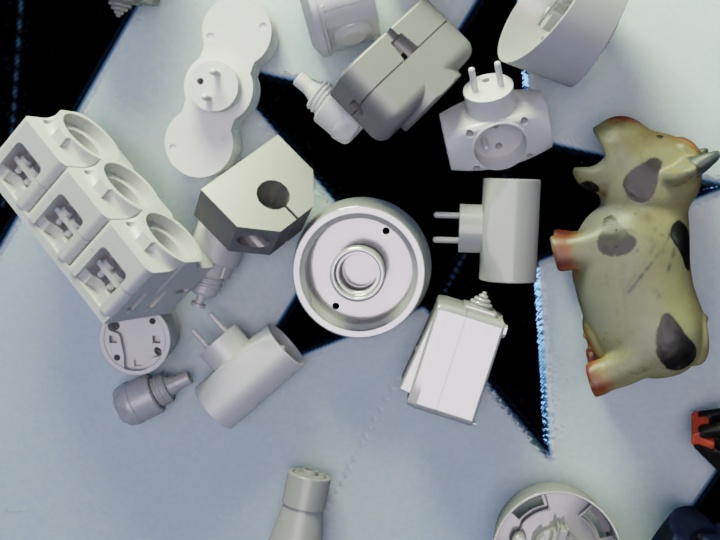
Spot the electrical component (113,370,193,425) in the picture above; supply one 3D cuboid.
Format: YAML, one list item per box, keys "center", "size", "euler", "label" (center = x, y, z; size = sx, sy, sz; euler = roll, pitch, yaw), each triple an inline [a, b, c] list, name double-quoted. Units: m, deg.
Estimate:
- center: [-0.161, 0.096, 0.846]
  size: [0.061, 0.035, 0.035]
  euler: [-25, 94, 3]
  label: "electrical component"

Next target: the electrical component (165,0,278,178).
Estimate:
- center: [-0.105, -0.135, 0.797]
  size: [0.052, 0.073, 0.138]
  euler: [20, 97, 2]
  label: "electrical component"

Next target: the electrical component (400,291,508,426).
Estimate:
- center: [0.071, 0.059, 0.812]
  size: [0.061, 0.061, 0.096]
  euler: [17, 97, 2]
  label: "electrical component"

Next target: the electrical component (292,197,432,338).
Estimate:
- center: [0.000, 0.000, 0.811]
  size: [0.108, 0.060, 0.108]
  euler: [0, 96, 4]
  label: "electrical component"

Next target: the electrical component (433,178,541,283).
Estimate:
- center: [0.095, -0.031, 0.810]
  size: [0.079, 0.043, 0.077]
  euler: [2, 96, 4]
  label: "electrical component"

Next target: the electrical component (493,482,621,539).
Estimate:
- center: [0.149, 0.214, 0.822]
  size: [0.099, 0.064, 0.099]
  euler: [0, 96, 4]
  label: "electrical component"

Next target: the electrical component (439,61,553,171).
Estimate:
- center: [0.097, -0.117, 0.790]
  size: [0.077, 0.044, 0.079]
  euler: [-13, 131, 5]
  label: "electrical component"

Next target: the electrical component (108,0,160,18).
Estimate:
- center: [-0.181, -0.237, 0.797]
  size: [0.061, 0.061, 0.096]
  euler: [12, 97, 2]
  label: "electrical component"

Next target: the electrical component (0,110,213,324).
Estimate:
- center: [-0.186, -0.041, 0.783]
  size: [0.062, 0.089, 0.150]
  euler: [-45, 77, 18]
  label: "electrical component"

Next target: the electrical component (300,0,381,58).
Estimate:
- center: [-0.018, -0.199, 0.783]
  size: [0.051, 0.080, 0.080]
  euler: [-15, 95, 0]
  label: "electrical component"

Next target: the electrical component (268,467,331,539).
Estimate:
- center: [-0.045, 0.188, 0.845]
  size: [0.044, 0.044, 0.065]
  euler: [12, 92, 2]
  label: "electrical component"

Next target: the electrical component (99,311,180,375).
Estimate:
- center: [-0.169, 0.050, 0.834]
  size: [0.055, 0.047, 0.055]
  euler: [0, 96, 4]
  label: "electrical component"

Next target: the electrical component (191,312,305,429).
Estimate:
- center: [-0.097, 0.069, 0.833]
  size: [0.077, 0.044, 0.079]
  euler: [-41, 92, 7]
  label: "electrical component"

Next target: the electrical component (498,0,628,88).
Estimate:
- center: [0.148, -0.181, 0.766]
  size: [0.064, 0.099, 0.099]
  euler: [26, 97, -5]
  label: "electrical component"

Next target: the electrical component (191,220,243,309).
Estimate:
- center: [-0.113, -0.009, 0.828]
  size: [0.040, 0.040, 0.078]
  euler: [19, 97, 2]
  label: "electrical component"

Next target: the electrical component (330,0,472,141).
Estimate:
- center: [0.033, -0.142, 0.783]
  size: [0.059, 0.054, 0.095]
  euler: [45, 69, -2]
  label: "electrical component"

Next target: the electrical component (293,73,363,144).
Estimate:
- center: [-0.024, -0.125, 0.813]
  size: [0.061, 0.035, 0.035]
  euler: [40, 97, 1]
  label: "electrical component"
